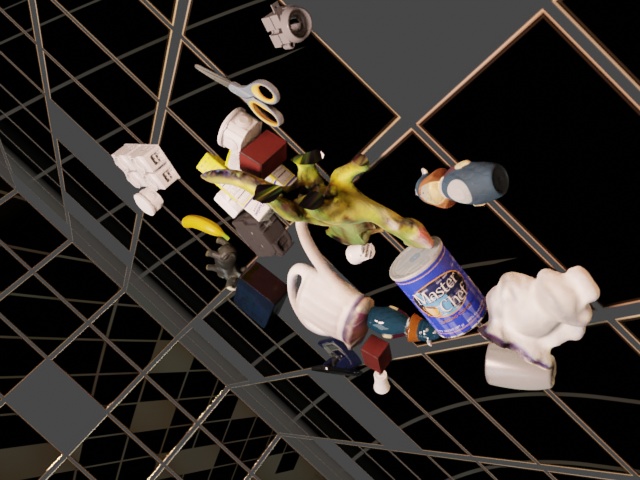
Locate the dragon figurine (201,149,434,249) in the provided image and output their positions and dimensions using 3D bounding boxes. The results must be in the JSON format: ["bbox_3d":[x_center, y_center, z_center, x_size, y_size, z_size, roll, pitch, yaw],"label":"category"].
[{"bbox_3d":[0.003,-0.046,0.908,0.411,0.124,0.238,10,154,33],"label":"dragon figurine"}]

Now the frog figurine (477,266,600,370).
[{"bbox_3d":[0.326,0.092,0.754,0.139,0.123,0.157,38,116,23],"label":"frog figurine"}]

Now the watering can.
[{"bbox_3d":[0.017,0.114,1.148,0.226,0.106,0.339,28,139,24],"label":"watering can"}]
